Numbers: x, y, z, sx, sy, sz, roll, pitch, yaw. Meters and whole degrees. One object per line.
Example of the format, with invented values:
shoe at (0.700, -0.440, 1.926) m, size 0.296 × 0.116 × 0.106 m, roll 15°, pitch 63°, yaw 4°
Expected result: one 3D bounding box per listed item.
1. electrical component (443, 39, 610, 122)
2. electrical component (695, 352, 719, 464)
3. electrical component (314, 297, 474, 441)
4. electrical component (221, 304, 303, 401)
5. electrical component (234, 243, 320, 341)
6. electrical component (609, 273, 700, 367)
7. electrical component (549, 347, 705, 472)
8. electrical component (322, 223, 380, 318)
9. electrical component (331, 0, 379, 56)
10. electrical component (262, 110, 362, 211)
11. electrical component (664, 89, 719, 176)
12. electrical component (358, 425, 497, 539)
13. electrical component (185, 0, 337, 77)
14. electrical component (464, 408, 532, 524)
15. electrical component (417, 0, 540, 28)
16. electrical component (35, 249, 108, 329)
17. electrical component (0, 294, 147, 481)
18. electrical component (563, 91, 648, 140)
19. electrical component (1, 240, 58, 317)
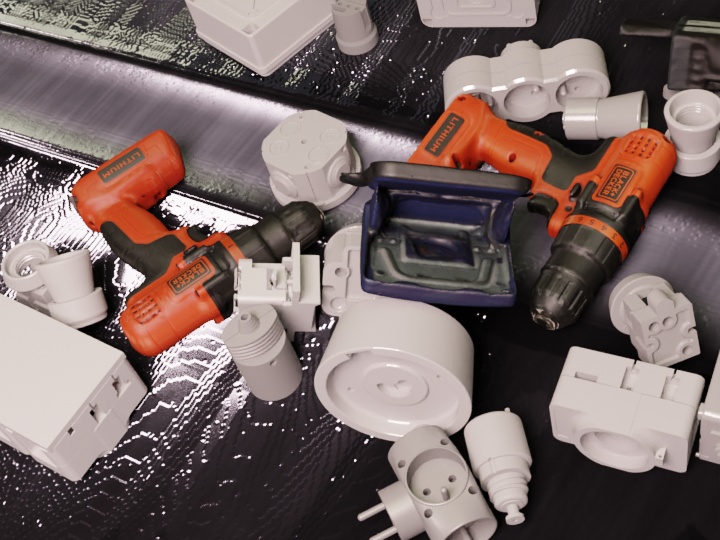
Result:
electrical component at (0.140, -0.170, 0.924) m, size 0.138 × 0.052 × 0.073 m, roll -7°, pitch 52°, yaw 10°
electrical component at (0.255, 0.087, 0.690) m, size 0.061 × 0.061 × 0.096 m, roll 13°, pitch 58°, yaw 24°
electrical component at (0.028, 0.064, 0.743) m, size 0.108 × 0.108 × 0.060 m, roll 1°, pitch 48°, yaw 16°
electrical component at (-0.073, 0.057, 0.789) m, size 0.043 × 0.081 × 0.043 m, roll -7°, pitch 52°, yaw 10°
electrical component at (-0.063, 0.018, 0.811) m, size 0.064 × 0.081 × 0.042 m, roll 1°, pitch 59°, yaw -7°
electrical component at (0.204, 0.033, 0.748) m, size 0.048 × 0.066 × 0.055 m, roll -21°, pitch 31°, yaw -2°
electrical component at (0.176, 0.096, 0.712) m, size 0.089 × 0.050 × 0.055 m, roll 12°, pitch 57°, yaw 23°
electrical component at (0.000, 0.000, 0.822) m, size 0.058 × 0.078 × 0.057 m, roll 4°, pitch 33°, yaw 1°
electrical component at (-0.006, -0.233, 1.016) m, size 0.040 × 0.046 × 0.040 m, roll -7°, pitch 52°, yaw 9°
electrical component at (-0.041, -0.092, 0.915) m, size 0.080 × 0.051 × 0.080 m, roll -7°, pitch 52°, yaw 10°
electrical component at (0.261, -0.106, 0.841) m, size 0.045 × 0.055 × 0.045 m, roll -7°, pitch 52°, yaw 10°
electrical component at (0.038, 0.153, 0.709) m, size 0.079 × 0.044 × 0.077 m, roll -26°, pitch 51°, yaw -6°
electrical component at (-0.095, -0.257, 1.052) m, size 0.109 × 0.056 × 0.109 m, roll -42°, pitch 55°, yaw -18°
electrical component at (0.095, 0.130, 0.714) m, size 0.040 × 0.040 × 0.078 m, roll -14°, pitch 51°, yaw 5°
electrical component at (0.110, -0.272, 0.994) m, size 0.113 × 0.078 × 0.057 m, roll 4°, pitch 58°, yaw 18°
electrical component at (-0.229, 0.016, 0.857) m, size 0.045 × 0.055 × 0.045 m, roll -15°, pitch 11°, yaw 3°
electrical component at (-0.251, 0.088, 0.826) m, size 0.150 × 0.061 × 0.089 m, roll 21°, pitch 61°, yaw 28°
electrical component at (0.200, -0.124, 0.881) m, size 0.065 × 0.044 × 0.044 m, roll 3°, pitch 54°, yaw 23°
electrical component at (-0.267, 0.008, 0.896) m, size 0.066 × 0.055 × 0.048 m, roll 20°, pitch 61°, yaw 27°
